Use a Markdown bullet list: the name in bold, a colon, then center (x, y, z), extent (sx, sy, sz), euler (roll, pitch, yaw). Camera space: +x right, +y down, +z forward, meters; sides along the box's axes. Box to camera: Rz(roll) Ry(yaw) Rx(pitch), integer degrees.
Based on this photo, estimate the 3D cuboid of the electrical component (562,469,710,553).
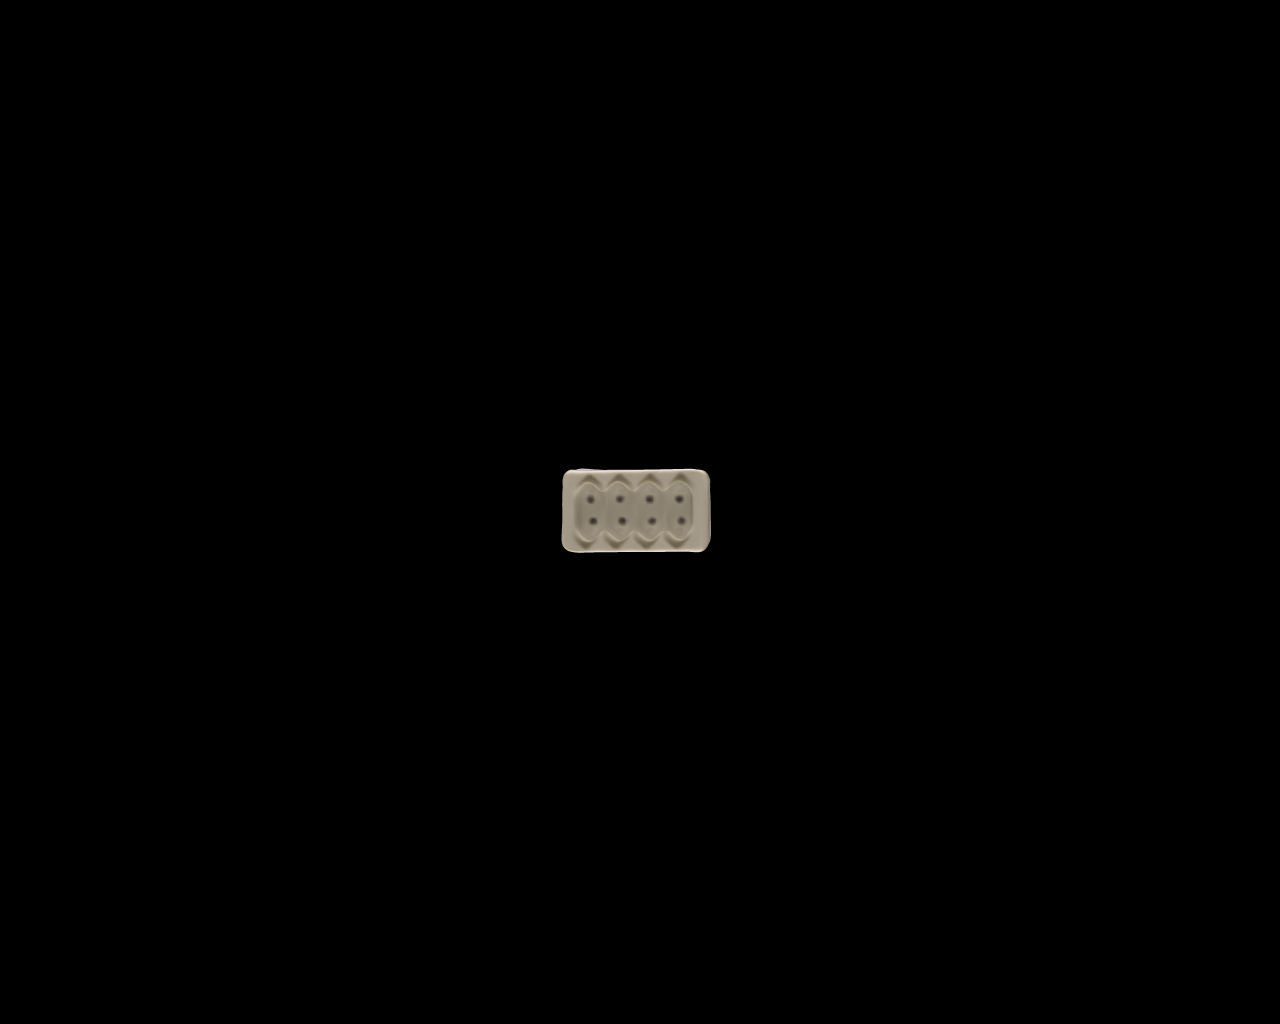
- **electrical component**: center (0.001, -0.003, 0.650), extent (0.083, 0.047, 0.076), euler (0, 4, 7)
